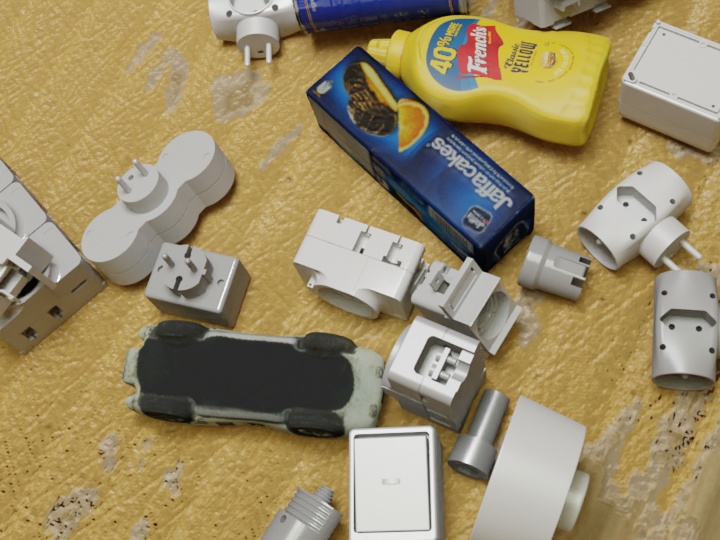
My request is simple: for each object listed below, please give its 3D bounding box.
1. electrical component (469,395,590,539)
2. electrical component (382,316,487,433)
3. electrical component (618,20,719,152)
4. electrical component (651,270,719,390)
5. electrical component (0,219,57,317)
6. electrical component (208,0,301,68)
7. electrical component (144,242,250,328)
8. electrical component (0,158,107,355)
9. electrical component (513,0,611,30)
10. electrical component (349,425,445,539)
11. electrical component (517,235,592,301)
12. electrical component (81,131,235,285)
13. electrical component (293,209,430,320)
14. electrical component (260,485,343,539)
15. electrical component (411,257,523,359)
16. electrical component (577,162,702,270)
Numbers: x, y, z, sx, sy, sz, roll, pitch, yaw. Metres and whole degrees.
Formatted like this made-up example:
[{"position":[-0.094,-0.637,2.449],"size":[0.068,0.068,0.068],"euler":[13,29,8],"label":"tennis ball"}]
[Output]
[{"position":[0.117,0.144,0.714],"size":[0.060,0.108,0.108],"euler":[19,73,11],"label":"electrical component"},{"position":[0.052,0.073,0.760],"size":[0.056,0.089,0.050],"euler":[22,74,17],"label":"electrical component"},{"position":[0.255,-0.136,0.825],"size":[0.096,0.061,0.061],"euler":[27,75,19],"label":"electrical component"},{"position":[0.249,0.044,0.763],"size":[0.079,0.043,0.077],"euler":[4,69,11],"label":"electrical component"},{"position":[-0.274,-0.003,0.806],"size":[0.081,0.042,0.063],"euler":[32,78,21],"label":"electrical component"},{"position":[-0.088,-0.210,0.925],"size":[0.077,0.044,0.079],"euler":[-6,68,8],"label":"electrical component"},{"position":[-0.130,0.005,0.828],"size":[0.066,0.076,0.047],"euler":[12,71,14],"label":"electrical component"},{"position":[-0.292,-0.020,0.874],"size":[0.089,0.061,0.150],"euler":[-41,67,-8],"label":"electrical component"},{"position":[0.181,-0.244,0.861],"size":[0.121,0.063,0.079],"euler":[-25,39,-18],"label":"electrical component"},{"position":[0.025,0.159,0.746],"size":[0.062,0.061,0.096],"euler":[-4,68,9],"label":"electrical component"},{"position":[0.146,0.000,0.802],"size":[0.046,0.040,0.040],"euler":[20,73,10],"label":"electrical component"},{"position":[-0.168,-0.059,0.856],"size":[0.138,0.073,0.052],"euler":[-48,53,-10],"label":"electrical component"},{"position":[0.000,0.000,0.821],"size":[0.089,0.050,0.055],"euler":[20,73,17],"label":"electrical component"},{"position":[-0.044,0.188,0.756],"size":[0.043,0.043,0.081],"euler":[29,76,19],"label":"electrical component"},{"position":[0.076,0.025,0.788],"size":[0.064,0.081,0.042],"euler":[22,72,41],"label":"electrical component"},{"position":[0.217,-0.028,0.798],"size":[0.077,0.043,0.079],"euler":[-40,67,-7],"label":"electrical component"}]
